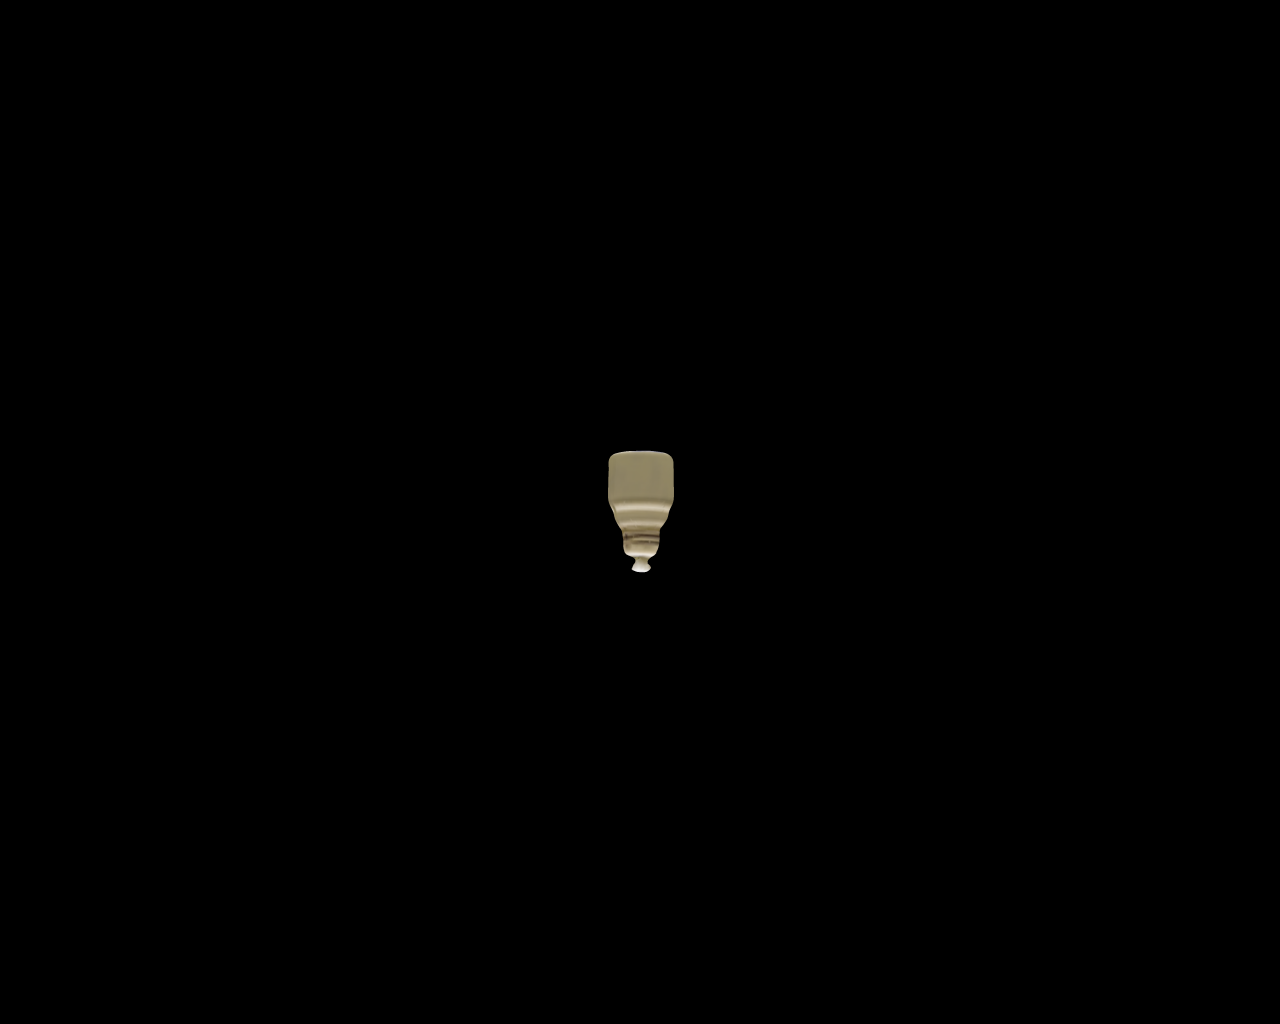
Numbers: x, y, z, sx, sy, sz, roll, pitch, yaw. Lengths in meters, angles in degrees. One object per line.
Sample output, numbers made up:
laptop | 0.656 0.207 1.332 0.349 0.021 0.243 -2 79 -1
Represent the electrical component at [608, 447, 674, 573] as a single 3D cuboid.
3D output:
electrical component | 0.001 -0.003 0.650 0.040 0.078 0.040 0 -7 0
